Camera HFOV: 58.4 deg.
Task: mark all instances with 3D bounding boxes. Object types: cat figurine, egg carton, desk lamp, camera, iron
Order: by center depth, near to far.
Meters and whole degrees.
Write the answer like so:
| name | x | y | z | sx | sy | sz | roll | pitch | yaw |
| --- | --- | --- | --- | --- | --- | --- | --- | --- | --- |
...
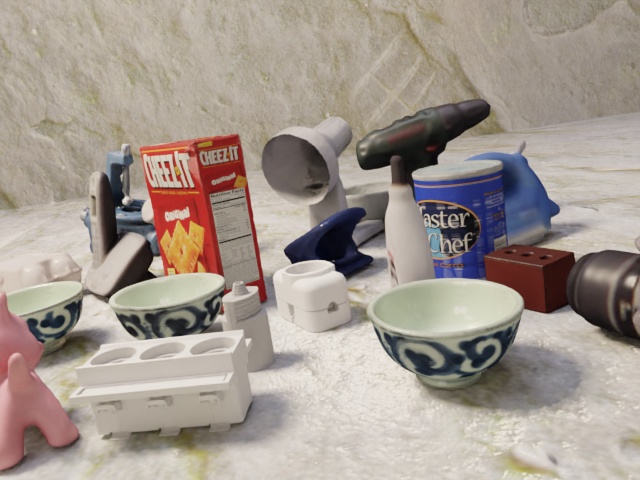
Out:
| name | x | y | z | sx | sy | sz | roll | pitch | yaw |
| --- | --- | --- | --- | --- | --- | --- | --- | --- | --- |
| camera | 0.281 | 0.035 | 0.456 | 0.143 | 0.101 | 0.136 | -14 | 14 | -24 |
| cat figurine | -0.254 | 0.104 | 0.466 | 0.067 | 0.118 | 0.127 | -18 | 16 | -36 |
| iron | 0.218 | -0.054 | 0.805 | 0.259 | 0.141 | 0.118 | -16 | 15 | -31 |
| egg carton | -0.452 | 0.063 | 0.895 | 0.149 | 0.069 | 0.107 | -1 | 14 | 31 |
| desk lamp | 0.008 | -0.092 | 0.947 | 0.117 | 0.214 | 0.204 | -1 | 15 | 31 |

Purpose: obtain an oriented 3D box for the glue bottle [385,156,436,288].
| name | x | y | z | sx | sy | sz | roll | pitch | yaw |
| --- | --- | --- | --- | --- | --- | --- | --- | --- | --- |
| glue bottle | 0.085 | 0.003 | 0.563 | 0.037 | 0.173 | 0.078 | -10 | 13 | -6 |

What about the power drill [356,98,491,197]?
| name | x | y | z | sx | sy | sz | roll | pitch | yaw |
| --- | --- | --- | --- | --- | --- | --- | --- | --- | --- |
| power drill | 0.180 | -0.117 | 0.960 | 0.229 | 0.208 | 0.075 | -9 | 13 | -2 |

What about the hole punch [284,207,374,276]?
| name | x | y | z | sx | sy | sz | roll | pitch | yaw |
| --- | --- | --- | --- | --- | --- | --- | --- | --- | --- |
| hole punch | 0.007 | 0.003 | 0.808 | 0.100 | 0.091 | 0.109 | 1 | 16 | 38 |

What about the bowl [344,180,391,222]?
| name | x | y | z | sx | sy | sz | roll | pitch | yaw |
| --- | --- | --- | --- | --- | --- | --- | --- | --- | --- |
| bowl | 0.104 | -0.065 | 1.089 | 0.167 | 0.075 | 0.167 | -8 | 12 | 2 |

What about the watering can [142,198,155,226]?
| name | x | y | z | sx | sy | sz | roll | pitch | yaw |
| --- | --- | --- | --- | --- | --- | --- | --- | --- | --- |
| watering can | -0.221 | -0.054 | 0.978 | 0.100 | 0.194 | 0.173 | -6 | 13 | 13 |

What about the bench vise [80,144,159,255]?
| name | x | y | z | sx | sy | sz | roll | pitch | yaw |
| --- | --- | --- | --- | --- | --- | --- | --- | --- | --- |
| bench vise | -0.406 | -0.072 | 1.123 | 0.207 | 0.220 | 0.121 | -6 | 13 | 13 |

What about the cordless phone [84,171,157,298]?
| name | x | y | z | sx | sy | sz | roll | pitch | yaw |
| --- | --- | --- | --- | --- | --- | --- | --- | --- | --- |
| cordless phone | -0.313 | -0.010 | 0.860 | 0.094 | 0.185 | 0.147 | -18 | 16 | -36 |
